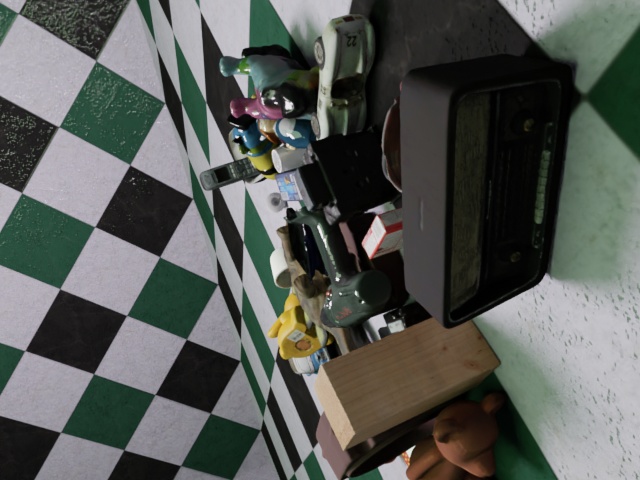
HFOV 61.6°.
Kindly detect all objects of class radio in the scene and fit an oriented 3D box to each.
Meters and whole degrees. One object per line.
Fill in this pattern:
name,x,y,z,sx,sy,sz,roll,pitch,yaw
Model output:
radio,0.145,-0.044,0.485,0.073,0.131,0.229,45,148,51

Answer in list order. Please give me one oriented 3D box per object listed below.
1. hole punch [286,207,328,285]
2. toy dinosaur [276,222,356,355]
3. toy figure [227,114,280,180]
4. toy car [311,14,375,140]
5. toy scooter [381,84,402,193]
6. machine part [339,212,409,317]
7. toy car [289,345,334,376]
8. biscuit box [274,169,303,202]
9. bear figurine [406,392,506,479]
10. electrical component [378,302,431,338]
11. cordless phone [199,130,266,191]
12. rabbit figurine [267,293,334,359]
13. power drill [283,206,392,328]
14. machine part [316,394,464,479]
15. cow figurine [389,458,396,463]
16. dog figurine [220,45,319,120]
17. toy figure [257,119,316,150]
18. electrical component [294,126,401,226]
hole punch,-0.002,-0.003,0.984,0.116,0.092,0.142,-124,27,-59
toy dinosaur,0.003,0.114,1.098,0.198,0.105,0.472,81,170,-48
toy figure,-0.125,-0.193,1.113,0.180,0.082,0.089,59,-171,-58
toy car,0.031,-0.208,0.739,0.056,0.073,0.201,58,157,36
toy scooter,0.118,-0.102,0.601,0.184,0.075,0.135,-125,25,-51
machine part,0.076,0.044,0.885,0.179,0.056,0.179,53,154,40
toy car,-0.025,0.294,1.342,0.161,0.103,0.109,154,96,-73
biscuit box,-0.025,-0.108,1.014,0.203,0.063,0.059,10,118,70
bear figurine,0.192,0.290,0.708,0.132,0.120,0.195,58,152,25
electrical component,0.134,0.139,0.825,0.119,0.048,0.075,123,126,-67
cordless phone,-0.198,-0.189,1.235,0.088,0.184,0.146,120,129,-71
rabbit figurine,-0.047,0.194,1.286,0.162,0.122,0.173,-52,27,34
power drill,0.015,0.041,0.845,0.232,0.086,0.207,-26,81,68
machine part,0.101,0.266,0.798,0.087,0.201,0.201,57,157,30
cow figurine,0.095,0.376,1.108,0.195,0.085,0.127,-130,30,-49
dog figurine,-0.039,-0.250,0.873,0.219,0.191,0.108,13,124,28
toy figure,-0.064,-0.204,0.975,0.155,0.064,0.057,20,152,36
electrical component,0.035,-0.087,0.754,0.115,0.134,0.058,65,161,10
